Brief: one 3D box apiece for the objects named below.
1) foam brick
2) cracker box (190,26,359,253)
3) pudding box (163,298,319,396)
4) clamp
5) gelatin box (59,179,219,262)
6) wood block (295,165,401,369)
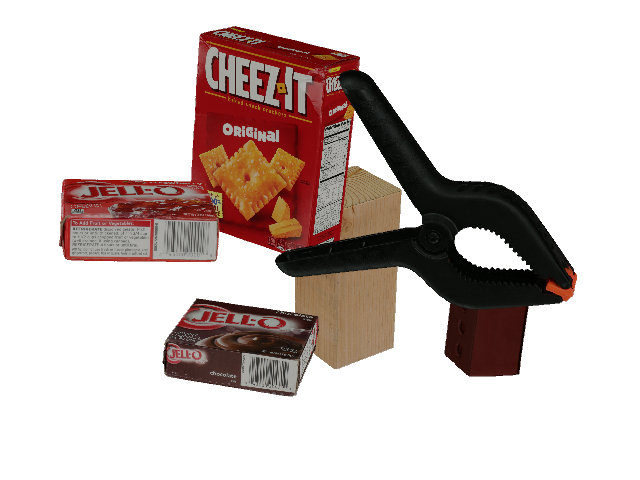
[{"bbox_3d":[0.146,0.075,0.944,0.051,0.078,0.053,-3,18,-20],"label":"foam brick"},{"bbox_3d":[-0.054,-0.102,1.128,0.164,0.214,0.072,19,27,28],"label":"cracker box"},{"bbox_3d":[-0.064,0.087,0.890,0.113,0.039,0.090,10,22,7],"label":"pudding box"},{"bbox_3d":[0.079,-0.018,0.736,0.210,0.165,0.036,18,29,11],"label":"clamp"},{"bbox_3d":[-0.108,-0.014,0.631,0.089,0.030,0.073,1,19,-13],"label":"gelatin box"},{"bbox_3d":[0.029,0.031,1.239,0.090,0.206,0.090,-17,31,-30],"label":"wood block"}]
